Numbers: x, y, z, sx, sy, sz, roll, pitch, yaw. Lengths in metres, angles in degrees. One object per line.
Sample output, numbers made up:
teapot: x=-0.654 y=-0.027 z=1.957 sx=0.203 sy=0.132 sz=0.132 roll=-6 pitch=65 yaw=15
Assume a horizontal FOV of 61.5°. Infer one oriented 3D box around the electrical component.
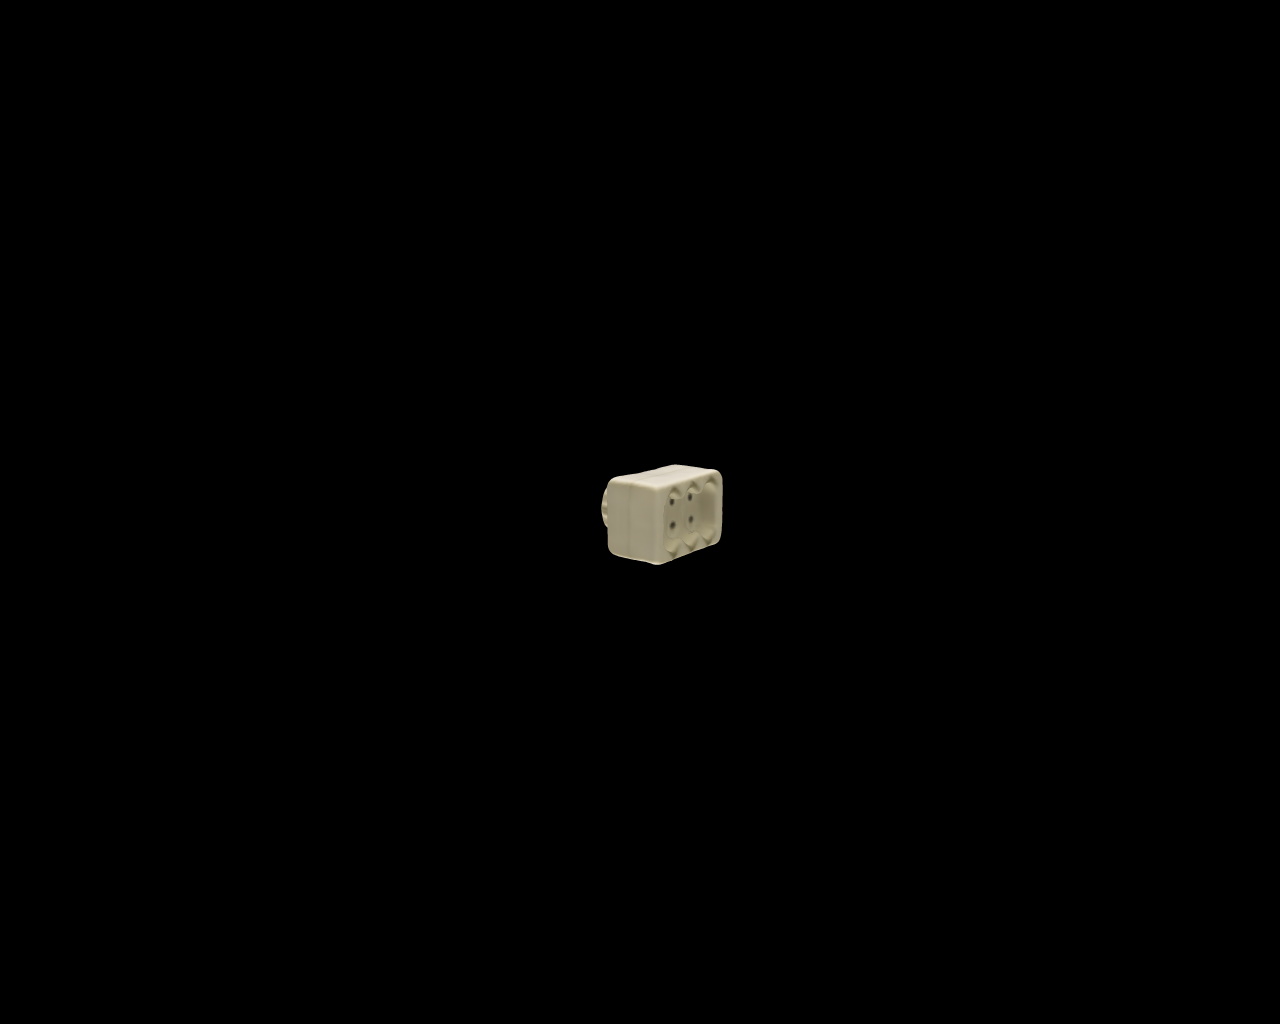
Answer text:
electrical component: x=0.001 y=-0.003 z=0.650 sx=0.077 sy=0.047 sz=0.066 roll=11 pitch=17 yaw=38
